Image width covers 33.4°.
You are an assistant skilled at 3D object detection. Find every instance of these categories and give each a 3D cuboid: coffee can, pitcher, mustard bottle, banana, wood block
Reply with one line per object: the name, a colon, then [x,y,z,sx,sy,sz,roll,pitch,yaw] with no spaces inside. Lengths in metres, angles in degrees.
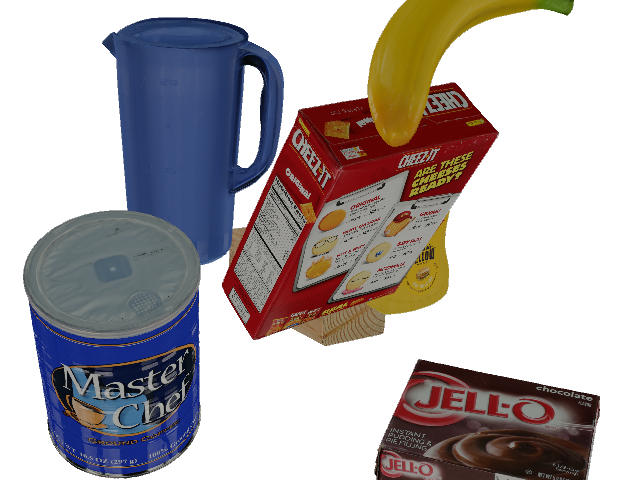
coffee can: [-0.126,0.066,0.671,0.103,0.140,0.103,3,43,-3]
pitcher: [-0.132,-0.099,1.089,0.144,0.243,0.149,-11,27,-29]
mustard bottle: [0.093,-0.023,1.119,0.096,0.192,0.058,-14,26,-30]
banana: [0.076,-0.123,0.625,0.070,0.037,0.197,32,51,23]
wood block: [-0.019,0.047,1.275,0.090,0.090,0.206,-8,19,-35]

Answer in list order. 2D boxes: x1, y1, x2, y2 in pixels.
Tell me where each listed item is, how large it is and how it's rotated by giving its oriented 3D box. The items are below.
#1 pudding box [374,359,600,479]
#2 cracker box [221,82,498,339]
pudding box: [0.097,0.115,0.607,0.113,0.039,0.090,12,30,15]
cracker box: [0.026,-0.024,0.878,0.163,0.072,0.214,-15,-32,-35]
